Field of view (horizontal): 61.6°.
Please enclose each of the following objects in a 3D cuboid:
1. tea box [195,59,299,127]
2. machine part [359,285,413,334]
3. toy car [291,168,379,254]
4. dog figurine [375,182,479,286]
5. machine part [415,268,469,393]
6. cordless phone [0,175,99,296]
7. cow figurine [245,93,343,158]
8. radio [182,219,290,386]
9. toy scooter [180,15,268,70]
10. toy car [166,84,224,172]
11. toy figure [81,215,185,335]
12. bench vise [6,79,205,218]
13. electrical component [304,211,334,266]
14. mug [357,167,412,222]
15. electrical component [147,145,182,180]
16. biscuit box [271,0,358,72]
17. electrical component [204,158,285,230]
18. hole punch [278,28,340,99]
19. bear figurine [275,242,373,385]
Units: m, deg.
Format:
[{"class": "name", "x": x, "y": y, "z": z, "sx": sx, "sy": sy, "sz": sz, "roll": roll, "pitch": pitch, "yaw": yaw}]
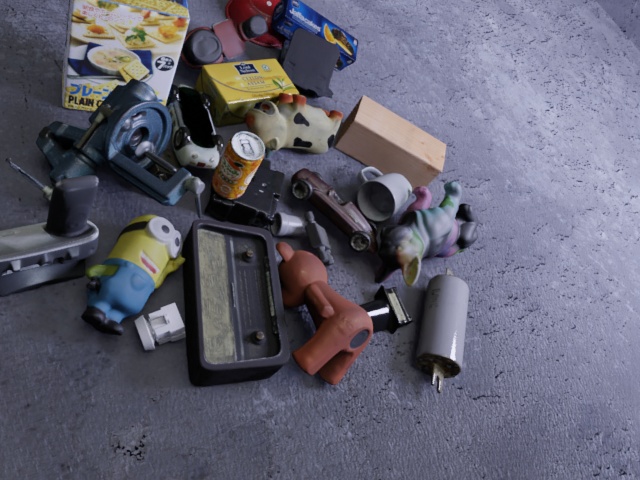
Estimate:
[{"class": "tea box", "x": -0.138, "y": -0.282, "z": 1.021, "sx": 0.169, "sy": 0.068, "sz": 0.098, "roll": -23, "pitch": 73, "yaw": -38}, {"class": "machine part", "x": 0.093, "y": 0.124, "z": 0.903, "sx": 0.139, "sy": 0.039, "sz": 0.084, "roll": -13, "pitch": 75, "yaw": -37}, {"class": "toy car", "x": 0.032, "y": -0.054, "z": 0.959, "sx": 0.202, "sy": 0.053, "sz": 0.089, "roll": 42, "pitch": 20, "yaw": 3}, {"class": "dog figurine", "x": 0.191, "y": 0.010, "z": 0.989, "sx": 0.191, "sy": 0.109, "sz": 0.219, "roll": 51, "pitch": 60, "yaw": -33}, {"class": "machine part", "x": 0.213, "y": 0.146, "z": 0.929, "sx": 0.079, "sy": 0.079, "sz": 0.243, "roll": 28, "pitch": 51, "yaw": -11}, {"class": "cordless phone", "x": -0.341, "y": -0.014, "z": 0.650, "sx": 0.146, "sy": 0.184, "sz": 0.089, "roll": -15, "pitch": 73, "yaw": -37}, {"class": "cow figurine", "x": -0.055, "y": -0.204, "z": 0.997, "sx": 0.195, "sy": 0.086, "sz": 0.127, "roll": 8, "pitch": 96, "yaw": -43}, {"class": "radio", "x": -0.125, "y": 0.087, "z": 0.777, "sx": 0.131, "sy": 0.073, "sz": 0.230, "roll": 6, "pitch": 57, "yaw": -27}, {"class": "toy scooter", "x": -0.197, "y": -0.377, "z": 1.033, "sx": 0.184, "sy": 0.135, "sz": 0.075, "roll": -32, "pitch": 114, "yaw": -23}, {"class": "toy car", "x": -0.219, "y": -0.197, "z": 0.917, "sx": 0.073, "sy": 0.056, "sz": 0.202, "roll": 7, "pitch": 45, "yaw": -34}, {"class": "toy figure", "x": -0.258, "y": 0.039, "z": 0.729, "sx": 0.089, "sy": 0.082, "sz": 0.180, "roll": 14, "pitch": 55, "yaw": 16}, {"class": "bench vise", "x": -0.274, "y": -0.112, "z": 0.757, "sx": 0.241, "sy": 0.128, "sz": 0.223, "roll": 32, "pitch": 66, "yaw": 16}, {"class": "electrical component", "x": -0.002, "y": -0.003, "z": 0.922, "sx": 0.094, "sy": 0.021, "sz": 0.063, "roll": 70, "pitch": 13, "yaw": 15}, {"class": "mug", "x": 0.124, "y": -0.097, "z": 1.047, "sx": 0.109, "sy": 0.080, "sz": 0.107, "roll": 47, "pitch": 38, "yaw": 12}, {"class": "electrical component", "x": -0.262, "y": -0.117, "z": 0.859, "sx": 0.102, "sy": 0.045, "sz": 0.078, "roll": 62, "pitch": 23, "yaw": 14}, {"class": "biscuit box", "x": -0.009, "y": -0.448, "z": 1.172, "sx": 0.202, "sy": 0.059, "sz": 0.063, "roll": 20, "pitch": 69, "yaw": -35}, {"class": "electrical component", "x": -0.125, "y": -0.088, "z": 0.907, "sx": 0.115, "sy": 0.058, "sz": 0.134, "roll": 20, "pitch": 52, "yaw": -20}, {"class": "hole punch", "x": -0.034, "y": -0.366, "z": 1.136, "sx": 0.142, "sy": 0.092, "sz": 0.115, "roll": 21, "pitch": 88, "yaw": -23}, {"class": "bear figurine", "x": -0.017, "y": 0.103, "z": 0.818, "sx": 0.132, "sy": 0.120, "sz": 0.196, "roll": -49, "pitch": 57, "yaw": -2}]
